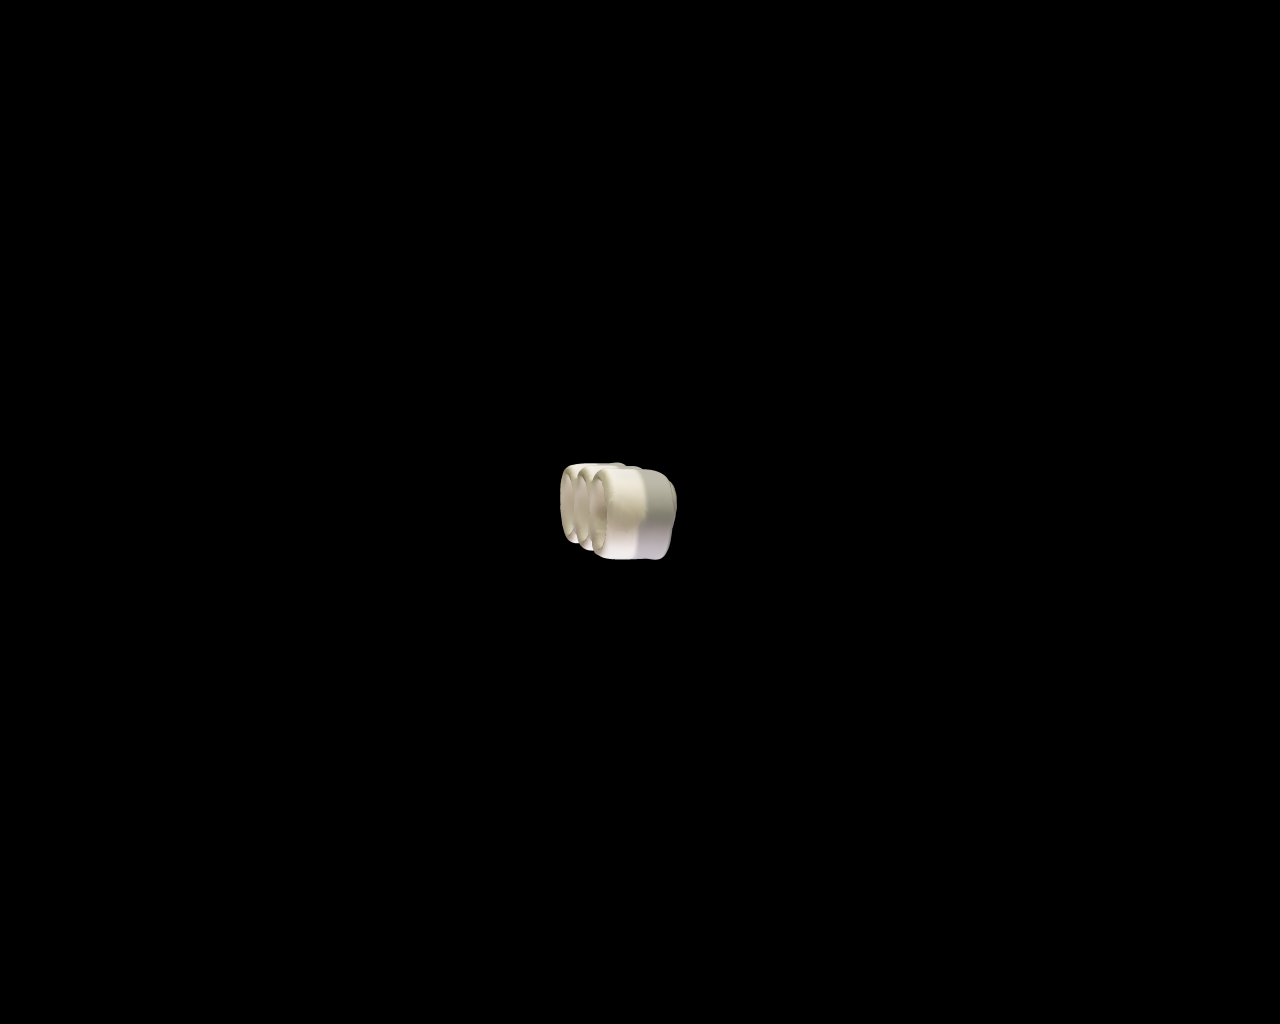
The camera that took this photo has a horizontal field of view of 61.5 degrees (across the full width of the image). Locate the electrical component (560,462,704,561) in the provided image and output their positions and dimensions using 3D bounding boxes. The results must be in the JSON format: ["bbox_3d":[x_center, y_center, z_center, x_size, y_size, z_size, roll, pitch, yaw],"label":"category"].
[{"bbox_3d":[0.001,-0.003,0.650,0.074,0.052,0.138,-1,5,-15],"label":"electrical component"}]
